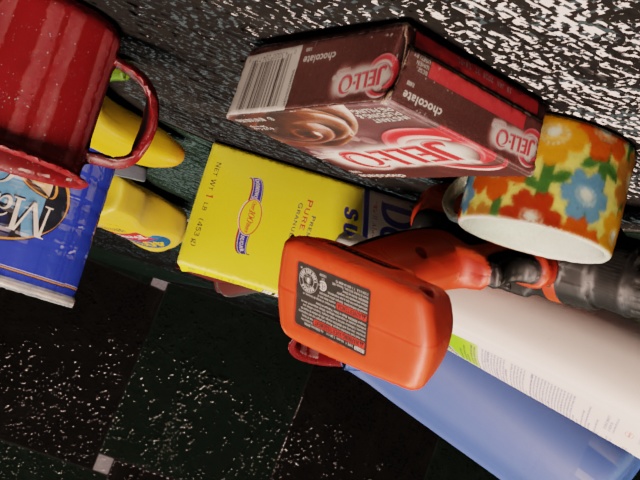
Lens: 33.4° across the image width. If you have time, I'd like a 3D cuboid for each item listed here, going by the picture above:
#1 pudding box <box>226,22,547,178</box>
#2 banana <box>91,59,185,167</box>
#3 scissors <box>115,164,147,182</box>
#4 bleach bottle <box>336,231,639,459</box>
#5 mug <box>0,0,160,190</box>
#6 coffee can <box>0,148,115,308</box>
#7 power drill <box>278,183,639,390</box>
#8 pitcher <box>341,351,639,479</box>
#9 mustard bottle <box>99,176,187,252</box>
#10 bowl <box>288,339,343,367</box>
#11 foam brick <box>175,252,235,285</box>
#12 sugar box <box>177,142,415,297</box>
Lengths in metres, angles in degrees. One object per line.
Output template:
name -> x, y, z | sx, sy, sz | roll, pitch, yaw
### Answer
pudding box -> 0.028, -0.057, 0.470 | 0.089, 0.039, 0.114 | 22, 171, -37
banana -> -0.136, -0.078, 0.683 | 0.069, 0.037, 0.198 | 16, 173, 4
scissors -> -0.201, -0.069, 0.902 | 0.096, 0.016, 0.202 | 12, 179, -3
bleach bottle -> 0.117, 0.054, 0.675 | 0.251, 0.068, 0.102 | 26, 162, 19
mug -> -0.138, -0.075, 0.533 | 0.117, 0.081, 0.093 | 17, 173, -6
coffee can -> -0.206, -0.033, 0.765 | 0.103, 0.140, 0.103 | 16, 173, 2
power drill -> 0.086, 0.022, 0.566 | 0.185, 0.057, 0.187 | 18, -158, 41
pitcher -> 0.151, 0.114, 0.868 | 0.243, 0.149, 0.145 | 37, 178, 24
mustard bottle -> -0.191, -0.028, 1.095 | 0.096, 0.058, 0.191 | 8, 170, 25
bowl -> 0.047, 0.075, 1.044 | 0.162, 0.055, 0.162 | -5, 156, -2
foam brick -> -0.093, -0.001, 1.003 | 0.051, 0.078, 0.053 | 22, 170, -29
sugar box -> -0.005, 0.001, 0.764 | 0.176, 0.093, 0.048 | 16, 173, -1
